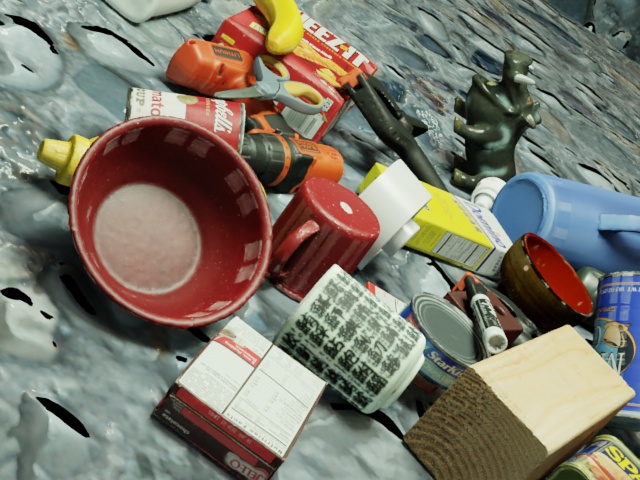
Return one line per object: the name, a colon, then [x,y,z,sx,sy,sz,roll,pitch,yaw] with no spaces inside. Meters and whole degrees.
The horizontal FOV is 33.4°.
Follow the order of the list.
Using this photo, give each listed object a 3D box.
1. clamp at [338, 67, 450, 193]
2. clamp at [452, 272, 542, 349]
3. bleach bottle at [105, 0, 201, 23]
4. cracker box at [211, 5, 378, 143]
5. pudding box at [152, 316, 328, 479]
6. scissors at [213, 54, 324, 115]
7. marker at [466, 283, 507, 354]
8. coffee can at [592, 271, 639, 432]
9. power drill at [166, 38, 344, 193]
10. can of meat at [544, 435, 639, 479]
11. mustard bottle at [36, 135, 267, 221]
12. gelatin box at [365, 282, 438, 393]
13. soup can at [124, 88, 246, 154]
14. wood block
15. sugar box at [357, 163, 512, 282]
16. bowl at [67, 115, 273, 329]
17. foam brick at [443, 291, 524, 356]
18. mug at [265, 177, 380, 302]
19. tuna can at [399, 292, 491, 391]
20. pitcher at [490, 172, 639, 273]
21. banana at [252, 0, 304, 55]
clamp: [0.088,-0.135,1.250,0.209,0.036,0.164,45,21,-35]
clamp: [0.207,0.100,1.075,0.172,0.039,0.120,52,19,27]
bleach bottle: [-0.177,-0.317,1.292,0.102,0.068,0.250,41,23,8]
cracker box: [-0.030,-0.209,1.273,0.164,0.072,0.213,36,25,0]
pudding box: [-0.052,0.110,0.740,0.090,0.039,0.113,37,28,1]
scissors: [-0.066,-0.162,1.079,0.096,0.016,0.201,50,25,24]
marker: [0.144,0.066,0.930,0.020,0.020,0.121,31,16,-10]
coffee can: [0.314,0.111,1.033,0.102,0.103,0.140,18,74,-32]
power drill: [-0.080,-0.125,1.087,0.184,0.057,0.188,6,41,-53]
can of meat: [0.242,0.221,0.890,0.102,0.058,0.083,46,30,23]
mustard bottle: [-0.136,-0.040,0.867,0.191,0.058,0.096,21,44,-27]
gelatin box: [0.070,0.086,0.940,0.089,0.030,0.073,32,25,-15]
soup can: [-0.121,-0.094,0.937,0.102,0.068,0.068,7,33,-11]
wood block: [0.172,0.146,0.889,0.090,0.091,0.205,48,28,21]
sugar box: [0.133,-0.019,1.177,0.176,0.048,0.093,17,31,-32]
bowl: [-0.118,-0.009,0.794,0.161,0.055,0.162,10,70,-30]
foam brick: [0.143,0.084,1.006,0.078,0.051,0.053,3,40,-49]
mug: [-0.006,0.001,0.931,0.093,0.082,0.117,44,27,16]
tuna can: [0.101,0.086,0.899,0.086,0.034,0.086,32,26,-18]
pitcher: [0.334,-0.007,1.297,0.242,0.149,0.145,13,33,-33]
banana: [-0.053,-0.251,1.193,0.069,0.037,0.198,3,35,-24]
